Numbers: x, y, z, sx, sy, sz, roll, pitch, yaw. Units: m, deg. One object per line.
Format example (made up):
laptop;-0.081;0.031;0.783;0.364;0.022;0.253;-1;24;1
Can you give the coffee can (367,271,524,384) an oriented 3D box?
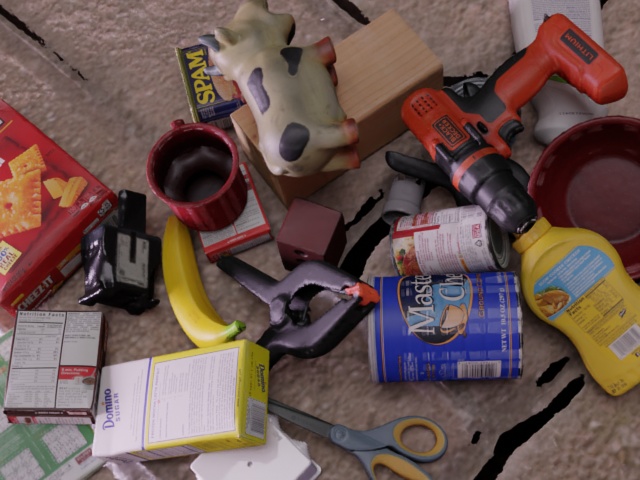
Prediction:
coffee can;0.117;0.083;1.010;0.140;0.103;0.103;-2;67;6

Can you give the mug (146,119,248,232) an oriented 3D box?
mug;-0.124;-0.069;1.080;0.093;0.081;0.117;-26;67;-3

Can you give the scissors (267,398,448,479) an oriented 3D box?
scissors;0.036;0.174;1.009;0.202;0.016;0.096;38;69;7

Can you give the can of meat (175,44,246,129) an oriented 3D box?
can of meat;-0.106;-0.172;1.170;0.084;0.057;0.102;-15;67;-3

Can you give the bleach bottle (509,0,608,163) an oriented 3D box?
bleach bottle;0.249;-0.193;1.132;0.102;0.068;0.251;-1;70;7

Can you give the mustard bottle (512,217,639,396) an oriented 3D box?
mustard bottle;0.246;0.047;1.004;0.096;0.058;0.191;-44;84;14

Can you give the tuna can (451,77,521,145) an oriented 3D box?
tuna can;0.168;-0.127;1.129;0.086;0.034;0.086;-3;67;6

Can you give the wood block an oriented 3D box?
wood block;0.021;-0.136;1.120;0.206;0.091;0.090;-34;68;-8

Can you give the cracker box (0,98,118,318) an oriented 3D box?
cracker box;-0.337;-0.042;1.135;0.214;0.072;0.164;38;76;20

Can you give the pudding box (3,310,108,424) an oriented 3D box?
pudding box;-0.262;0.125;1.062;0.090;0.039;0.113;1;58;-2

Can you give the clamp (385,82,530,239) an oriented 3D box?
clamp;0.165;-0.073;1.079;0.171;0.039;0.120;40;94;0

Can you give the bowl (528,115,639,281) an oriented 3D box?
bowl;0.286;-0.040;1.048;0.162;0.055;0.162;1;93;14

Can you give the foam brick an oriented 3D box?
foam brick;-0.007;0.001;1.073;0.053;0.078;0.051;19;69;14

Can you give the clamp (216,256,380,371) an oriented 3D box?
clamp;-0.033;0.082;1.016;0.210;0.036;0.164;-11;67;42

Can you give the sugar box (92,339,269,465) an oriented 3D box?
sugar box;-0.132;0.155;1.006;0.177;0.048;0.093;-14;61;31

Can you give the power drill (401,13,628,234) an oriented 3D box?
power drill;0.195;-0.115;1.010;0.187;0.057;0.184;-36;62;-3

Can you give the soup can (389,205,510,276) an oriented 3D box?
soup can;0.127;0.003;1.044;0.102;0.068;0.068;-10;65;24

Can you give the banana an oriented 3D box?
banana;-0.122;0.054;1.067;0.070;0.037;0.198;-56;43;17

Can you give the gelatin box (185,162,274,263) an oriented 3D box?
gelatin box;-0.097;-0.030;1.123;0.073;0.030;0.089;-21;66;-1
